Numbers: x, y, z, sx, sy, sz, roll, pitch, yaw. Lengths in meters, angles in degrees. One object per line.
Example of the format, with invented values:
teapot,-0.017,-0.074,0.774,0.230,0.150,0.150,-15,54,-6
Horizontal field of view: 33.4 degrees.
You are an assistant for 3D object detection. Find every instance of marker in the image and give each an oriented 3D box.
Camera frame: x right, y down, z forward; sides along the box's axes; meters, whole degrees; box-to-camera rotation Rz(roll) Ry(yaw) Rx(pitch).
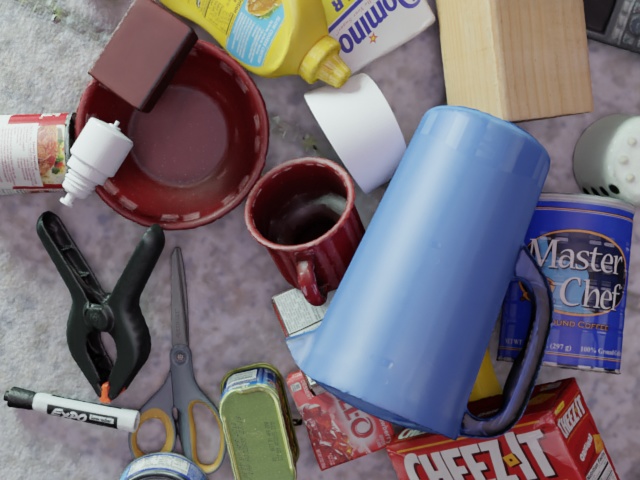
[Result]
marker,-0.217,0.147,0.931,0.121,0.020,0.020,10,94,6

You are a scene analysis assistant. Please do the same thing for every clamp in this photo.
clamp,-0.174,0.056,0.905,0.120,0.039,0.171,0,110,30

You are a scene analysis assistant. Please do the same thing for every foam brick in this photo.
foam brick,-0.140,-0.147,0.849,0.051,0.053,0.078,33,92,-3

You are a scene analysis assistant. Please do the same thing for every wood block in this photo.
wood block,0.154,-0.200,0.881,0.090,0.091,0.206,-9,95,-21

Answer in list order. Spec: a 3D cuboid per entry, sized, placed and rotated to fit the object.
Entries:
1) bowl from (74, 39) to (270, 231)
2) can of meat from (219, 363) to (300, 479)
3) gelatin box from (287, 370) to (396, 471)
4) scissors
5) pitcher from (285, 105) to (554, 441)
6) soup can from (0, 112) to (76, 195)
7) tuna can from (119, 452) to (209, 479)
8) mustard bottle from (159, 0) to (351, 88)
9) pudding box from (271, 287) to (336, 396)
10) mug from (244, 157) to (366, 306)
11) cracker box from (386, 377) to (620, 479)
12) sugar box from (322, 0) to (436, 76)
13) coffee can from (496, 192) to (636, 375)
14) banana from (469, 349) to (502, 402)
bowl,-0.123,-0.090,0.907,0.162,0.055,0.162,0,94,-2
can of meat,-0.052,0.164,0.913,0.057,0.084,0.102,-13,94,-1
gelatin box,0.019,0.149,0.941,0.073,0.030,0.089,-20,95,1
scissors,-0.139,0.115,0.941,0.096,0.016,0.202,-17,94,-1
pitcher,0.097,0.028,0.830,0.149,0.145,0.243,30,81,-40
soup can,-0.255,-0.072,0.899,0.102,0.068,0.068,-2,94,-1
tuna can,-0.138,0.231,0.931,0.086,0.033,0.086,1,107,2
mustard bottle,-0.052,-0.189,0.871,0.192,0.058,0.096,40,133,9
pudding box,0.026,0.070,0.917,0.113,0.039,0.090,-24,71,1
mug,-0.006,0.001,0.883,0.093,0.081,0.117,-13,54,10
cracker box,0.173,0.240,0.895,0.164,0.072,0.213,-21,97,34
sugar box,0.015,-0.235,0.891,0.093,0.048,0.176,-33,104,0
coffee can,0.205,0.037,0.894,0.103,0.103,0.140,7,85,-2
banana,0.147,0.112,0.942,0.069,0.037,0.198,-27,97,-22
